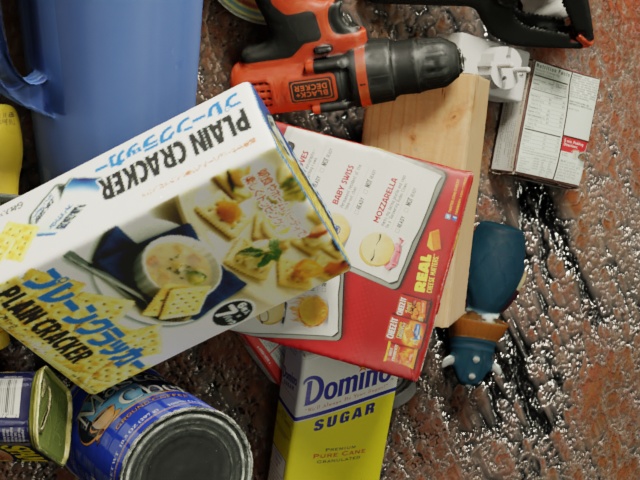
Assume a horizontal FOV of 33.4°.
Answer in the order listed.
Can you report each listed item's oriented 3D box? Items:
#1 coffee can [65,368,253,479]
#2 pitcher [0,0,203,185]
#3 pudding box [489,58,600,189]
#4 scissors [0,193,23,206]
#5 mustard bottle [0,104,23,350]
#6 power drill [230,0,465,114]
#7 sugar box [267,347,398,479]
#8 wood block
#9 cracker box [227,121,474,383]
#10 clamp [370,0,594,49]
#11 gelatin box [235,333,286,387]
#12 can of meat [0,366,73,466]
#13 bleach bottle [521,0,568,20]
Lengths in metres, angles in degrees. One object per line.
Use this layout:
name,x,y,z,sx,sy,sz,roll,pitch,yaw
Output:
coffee can,-0.127,0.156,0.796,0.102,0.103,0.141,0,8,-31
pitcher,-0.148,-0.139,0.713,0.149,0.243,0.145,1,28,-6
pudding box,0.216,-0.111,1.022,0.089,0.113,0.039,9,1,-30
scissors,-0.292,-0.014,0.693,0.201,0.096,0.016,12,40,-17
mustard bottle,-0.248,0.004,0.746,0.096,0.191,0.058,-12,14,-28
power drill,0.009,-0.187,0.804,0.184,0.187,0.057,-7,27,7
sugar box,0.010,0.161,0.908,0.093,0.176,0.048,-3,26,-24
wood block,0.083,-0.038,0.904,0.090,0.206,0.090,7,6,17
cracker box,-0.005,0.001,0.825,0.214,0.164,0.072,15,0,6
clamp,0.150,-0.217,0.912,0.209,0.036,0.165,32,-51,-34
gelatin box,-0.025,0.068,0.910,0.089,0.073,0.030,-42,25,-18
can of meat,-0.225,0.123,0.742,0.084,0.057,0.102,0,-20,-1
bleach bottle,0.162,-0.316,0.943,0.250,0.102,0.068,47,-15,-25
